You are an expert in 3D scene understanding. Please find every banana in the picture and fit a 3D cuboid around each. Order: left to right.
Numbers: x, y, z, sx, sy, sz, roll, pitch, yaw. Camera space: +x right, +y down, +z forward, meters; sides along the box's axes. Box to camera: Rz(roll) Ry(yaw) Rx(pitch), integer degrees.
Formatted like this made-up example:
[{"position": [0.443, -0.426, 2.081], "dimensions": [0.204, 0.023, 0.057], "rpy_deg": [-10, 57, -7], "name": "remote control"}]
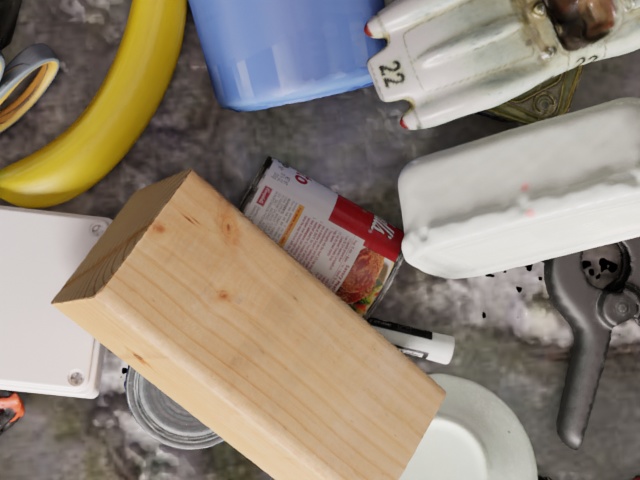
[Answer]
[{"position": [-0.134, -0.087, 0.657], "dimensions": [0.198, 0.037, 0.069], "rpy_deg": [-50, 127, -2], "name": "banana"}]

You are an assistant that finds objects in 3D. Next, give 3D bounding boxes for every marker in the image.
[{"position": [0.028, 0.058, 0.697], "dimensions": [0.121, 0.020, 0.020], "rpy_deg": [14, 95, -4], "name": "marker"}]

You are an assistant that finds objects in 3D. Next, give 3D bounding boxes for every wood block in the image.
[{"position": [-0.039, 0.064, 0.622], "dimensions": [0.206, 0.091, 0.090], "rpy_deg": [42, 67, -19], "name": "wood block"}]

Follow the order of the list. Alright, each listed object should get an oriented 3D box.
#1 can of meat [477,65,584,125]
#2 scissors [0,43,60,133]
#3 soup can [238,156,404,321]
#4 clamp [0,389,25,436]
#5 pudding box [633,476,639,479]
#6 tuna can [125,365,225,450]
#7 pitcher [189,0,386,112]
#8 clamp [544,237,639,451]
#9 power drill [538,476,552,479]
[{"position": [0.098, -0.106, 0.651], "dimensions": [0.102, 0.084, 0.057], "rpy_deg": [17, 94, -4], "name": "can of meat"}, {"position": [-0.238, -0.048, 0.641], "dimensions": [0.202, 0.096, 0.016], "rpy_deg": [-44, 78, -1], "name": "scissors"}, {"position": [-0.004, 0.001, 0.666], "dimensions": [0.102, 0.068, 0.068], "rpy_deg": [29, 94, -5], "name": "soup can"}, {"position": [-0.293, 0.124, 0.663], "dimensions": [0.210, 0.036, 0.164], "rpy_deg": [1, 75, -9], "name": "clamp"}, {"position": [0.219, 0.225, 0.696], "dimensions": [0.089, 0.039, 0.113], "rpy_deg": [-32, 100, -35], "name": "pudding box"}, {"position": [-0.082, 0.090, 0.688], "dimensions": [0.086, 0.034, 0.086], "rpy_deg": [-1, 98, -5], "name": "tuna can"}, {"position": [-0.022, -0.205, 0.620], "dimensions": [0.149, 0.144, 0.243], "rpy_deg": [-8, 101, 20], "name": "pitcher"}, {"position": [0.185, 0.051, 0.695], "dimensions": [0.120, 0.039, 0.171], "rpy_deg": [-27, 90, -4], "name": "clamp"}, {"position": [0.125, 0.272, 0.708], "dimensions": [0.184, 0.057, 0.187], "rpy_deg": [-38, 95, 1], "name": "power drill"}]
